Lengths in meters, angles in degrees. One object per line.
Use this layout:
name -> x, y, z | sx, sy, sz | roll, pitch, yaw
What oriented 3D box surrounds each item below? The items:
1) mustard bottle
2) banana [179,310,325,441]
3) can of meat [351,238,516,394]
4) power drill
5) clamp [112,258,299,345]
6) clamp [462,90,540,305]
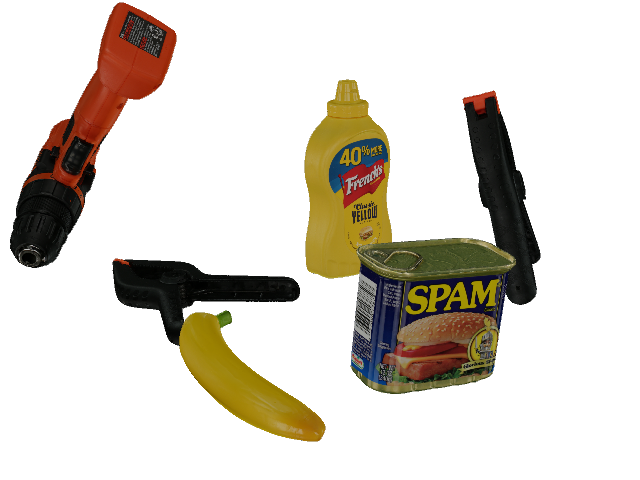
mustard bottle -> 0.028, -0.064, 1.065 | 0.096, 0.192, 0.058 | -14, 20, -36
banana -> -0.068, 0.102, 0.854 | 0.069, 0.037, 0.198 | -10, 30, -25
can of meat -> 0.071, 0.048, 0.696 | 0.101, 0.084, 0.058 | -4, 20, -26
power drill -> -0.189, -0.087, 0.865 | 0.057, 0.188, 0.184 | 27, 33, -20
clamp -> -0.149, 0.054, 1.086 | 0.210, 0.036, 0.164 | 11, 21, 34
clamp -> 0.150, -0.033, 0.874 | 0.039, 0.171, 0.120 | -17, 20, 12
